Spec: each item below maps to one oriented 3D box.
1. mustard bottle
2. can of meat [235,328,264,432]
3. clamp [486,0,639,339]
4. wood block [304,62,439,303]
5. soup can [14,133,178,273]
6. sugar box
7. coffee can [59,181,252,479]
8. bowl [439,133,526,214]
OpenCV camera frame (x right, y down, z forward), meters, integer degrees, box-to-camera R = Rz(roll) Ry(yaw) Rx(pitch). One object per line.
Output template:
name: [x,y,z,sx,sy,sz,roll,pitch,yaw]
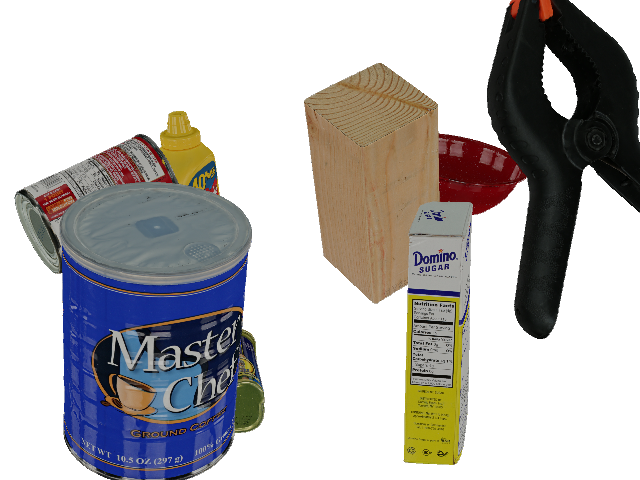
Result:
mustard bottle: [-0.138,-0.042,1.117,0.058,0.192,0.096,5,25,21]
can of meat: [-0.101,0.124,0.926,0.102,0.057,0.084,-4,27,-9]
clamp: [0.122,-0.039,0.530,0.120,0.171,0.039,-29,3,-22]
wood block: [0.054,-0.052,1.025,0.090,0.206,0.091,-29,49,-21]
soup can: [-0.161,-0.027,0.779,0.102,0.068,0.069,-29,13,-26]
sugar box: [0.087,0.066,0.787,0.048,0.176,0.093,1,16,11]
coffee can: [-0.095,0.051,0.607,0.102,0.140,0.103,5,29,-3]
bowl: [0.155,-0.072,1.238,0.162,0.055,0.162,8,24,-4]
